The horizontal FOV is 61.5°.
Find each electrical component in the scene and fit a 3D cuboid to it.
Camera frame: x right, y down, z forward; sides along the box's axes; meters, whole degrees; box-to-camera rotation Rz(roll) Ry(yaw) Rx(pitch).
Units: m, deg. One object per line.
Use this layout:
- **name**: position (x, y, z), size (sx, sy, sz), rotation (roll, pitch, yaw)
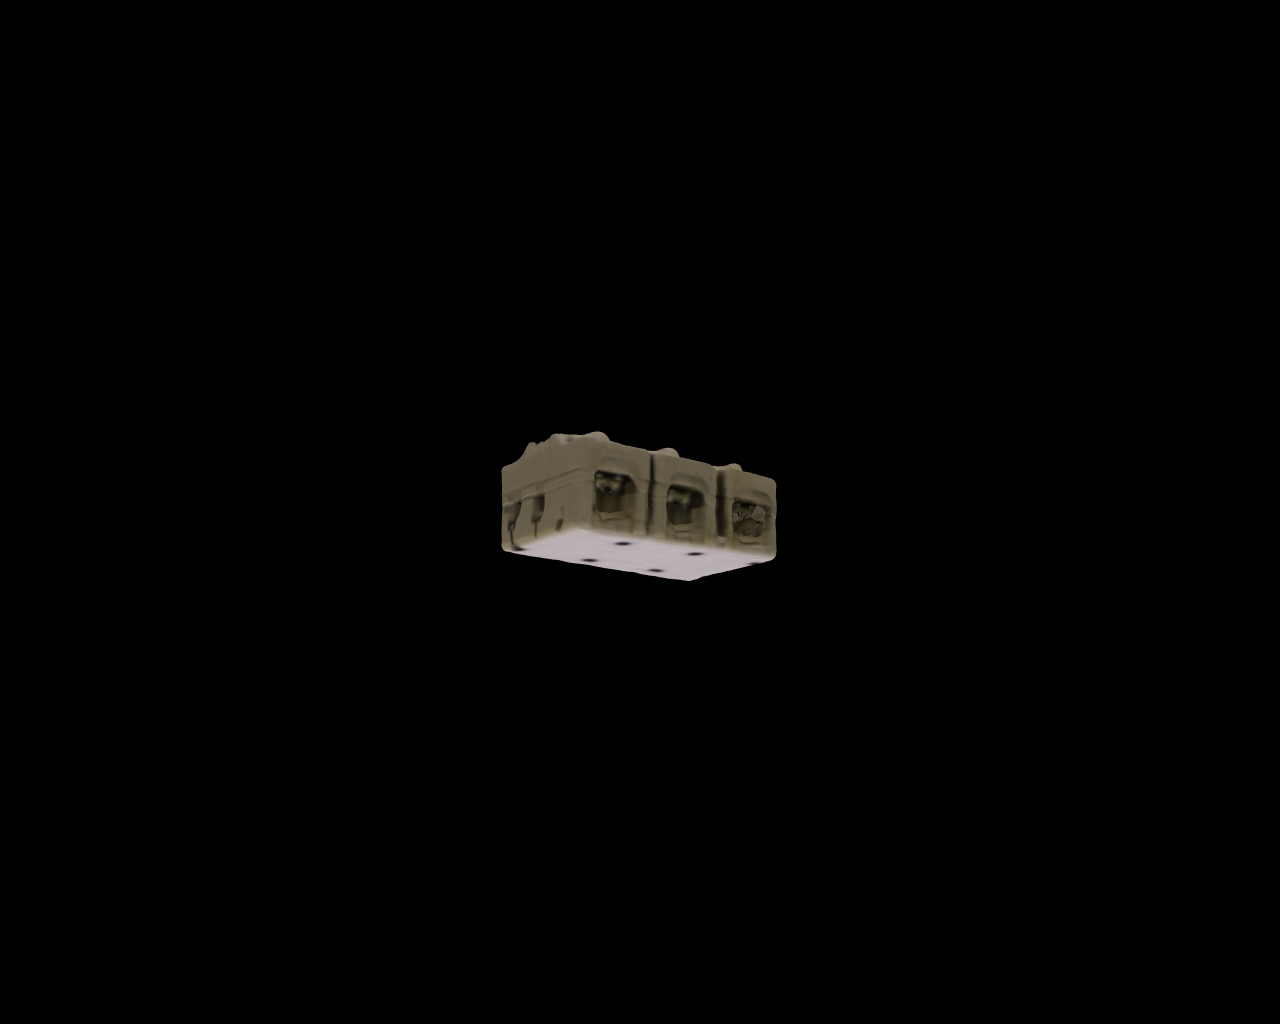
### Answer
- **electrical component**: position (0.001, -0.003, 0.650), size (0.150, 0.062, 0.089), rotation (11, -17, -37)
